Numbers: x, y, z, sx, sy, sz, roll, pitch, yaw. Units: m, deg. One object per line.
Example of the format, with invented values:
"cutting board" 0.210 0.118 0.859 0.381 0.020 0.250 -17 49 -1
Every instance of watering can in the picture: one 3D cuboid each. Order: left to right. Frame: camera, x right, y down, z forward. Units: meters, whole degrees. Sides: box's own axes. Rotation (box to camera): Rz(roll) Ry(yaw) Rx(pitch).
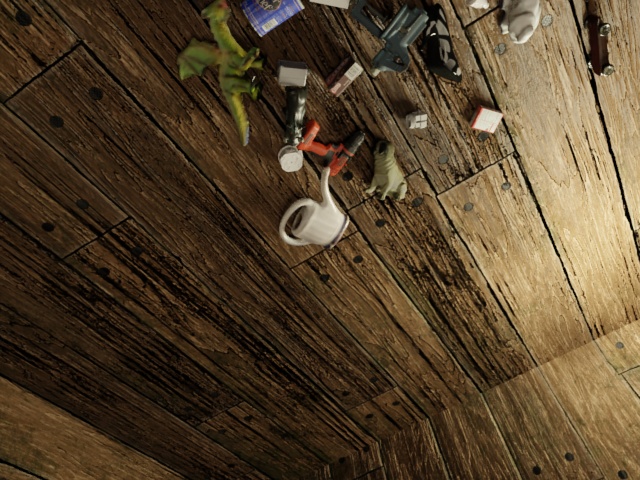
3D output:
"watering can" 0.005 -0.090 1.780 0.223 0.106 0.341 23 125 -25

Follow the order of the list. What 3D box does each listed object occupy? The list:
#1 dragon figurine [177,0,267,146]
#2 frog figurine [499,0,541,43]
"dragon figurine" -0.288 -0.475 1.472 0.243 0.125 0.401 17 121 -1
"frog figurine" 0.582 -0.626 1.462 0.123 0.163 0.134 1 126 -13
